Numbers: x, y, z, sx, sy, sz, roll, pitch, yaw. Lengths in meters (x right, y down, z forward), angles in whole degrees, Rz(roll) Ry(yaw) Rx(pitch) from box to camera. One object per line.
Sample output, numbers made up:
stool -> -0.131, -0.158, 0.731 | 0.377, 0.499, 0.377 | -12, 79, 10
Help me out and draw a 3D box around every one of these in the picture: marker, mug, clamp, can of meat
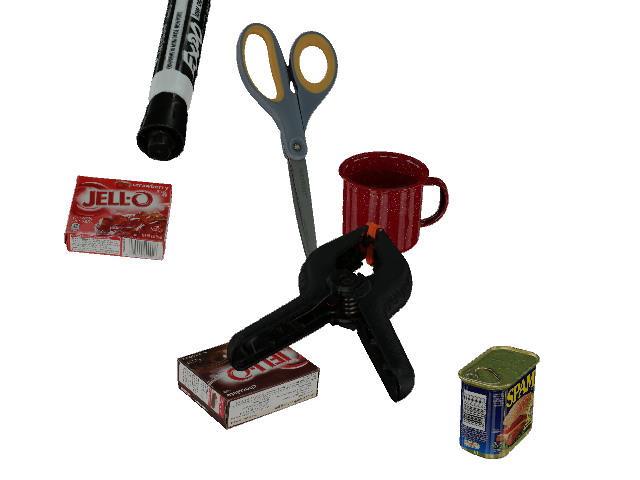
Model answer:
marker -> -0.060, -0.076, 0.451 | 0.020, 0.121, 0.020 | 1, -45, 1
mug -> 0.076, -0.038, 1.114 | 0.117, 0.081, 0.093 | -5, 30, -10
clamp -> 0.026, 0.046, 0.719 | 0.120, 0.039, 0.171 | 20, 40, 16
can of meat -> 0.184, 0.167, 1.106 | 0.058, 0.084, 0.101 | 11, 20, 33

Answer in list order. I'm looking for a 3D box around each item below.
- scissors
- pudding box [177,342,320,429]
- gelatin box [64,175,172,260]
scissors -> -0.007, -0.089, 0.882 | 0.096, 0.202, 0.016 | -22, -1, -25
pudding box -> -0.071, 0.135, 1.048 | 0.113, 0.039, 0.090 | -17, 31, -35
gelatin box -> -0.183, -0.022, 0.972 | 0.089, 0.073, 0.030 | 6, -43, -6
